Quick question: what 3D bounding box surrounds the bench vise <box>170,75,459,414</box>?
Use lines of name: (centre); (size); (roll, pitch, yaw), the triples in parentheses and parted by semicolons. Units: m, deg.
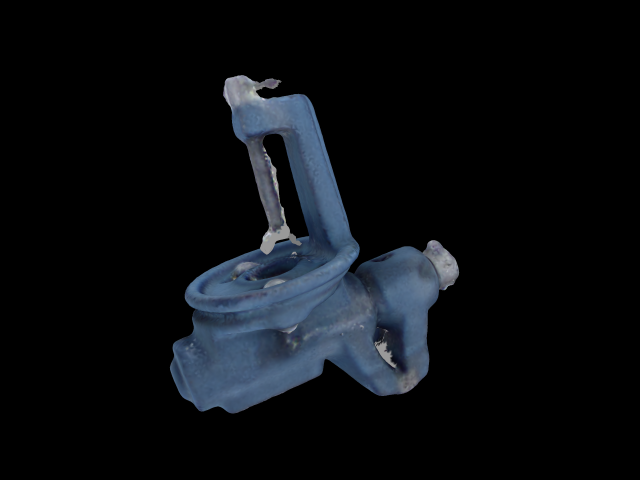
bench vise: (-0.004, 0.000, 0.409); (0.208, 0.220, 0.121); (-6, 9, -40)
